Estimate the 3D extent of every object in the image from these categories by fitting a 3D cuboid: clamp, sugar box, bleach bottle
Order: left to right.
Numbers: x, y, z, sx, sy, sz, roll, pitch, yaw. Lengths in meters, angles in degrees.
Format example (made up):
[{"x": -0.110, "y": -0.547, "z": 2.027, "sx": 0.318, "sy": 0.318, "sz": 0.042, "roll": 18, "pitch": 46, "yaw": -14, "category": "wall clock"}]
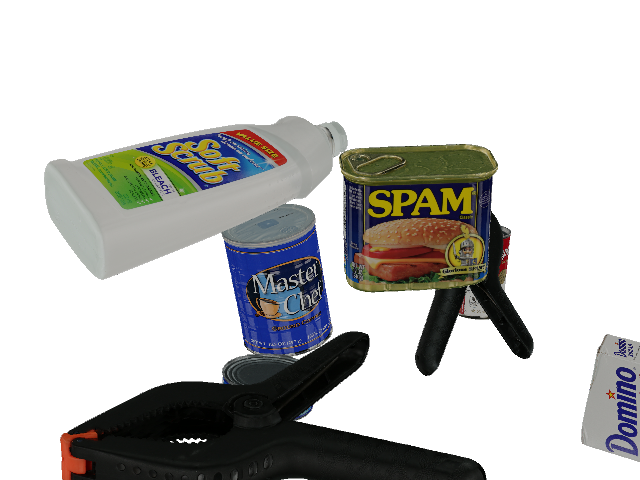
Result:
[{"x": -0.090, "y": -0.054, "z": 0.877, "sx": 0.250, "sy": 0.068, "sz": 0.103, "roll": -23, "pitch": 53, "yaw": -30, "category": "bleach bottle"}, {"x": -0.035, "y": 0.099, "z": 0.585, "sx": 0.209, "sy": 0.036, "sz": 0.165, "roll": -2, "pitch": 22, "yaw": -14, "category": "clamp"}, {"x": 0.120, "y": 0.035, "z": 0.926, "sx": 0.120, "sy": 0.171, "sz": 0.039, "roll": -15, "pitch": 0, "yaw": -34, "category": "clamp"}, {"x": 0.307, "y": 0.146, "z": 0.867, "sx": 0.176, "sy": 0.093, "sz": 0.048, "roll": 13, "pitch": 25, "yaw": 20, "category": "sugar box"}]

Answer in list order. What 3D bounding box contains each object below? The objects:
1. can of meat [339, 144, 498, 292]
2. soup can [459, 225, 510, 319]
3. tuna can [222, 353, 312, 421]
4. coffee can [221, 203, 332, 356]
[{"x": 0.064, "y": -0.015, "z": 0.713, "sx": 0.102, "sy": 0.084, "sz": 0.057, "roll": -2, "pitch": 25, "yaw": -2, "category": "can of meat"}, {"x": 0.187, "y": 0.035, "z": 1.266, "sx": 0.068, "sy": 0.102, "sz": 0.068, "roll": 3, "pitch": 15, "yaw": -1, "category": "soup can"}, {"x": -0.048, "y": 0.135, "z": 0.975, "sx": 0.086, "sy": 0.034, "sz": 0.086, "roll": 3, "pitch": 16, "yaw": -1, "category": "tuna can"}, {"x": -0.047, "y": 0.043, "z": 1.177, "sx": 0.103, "sy": 0.140, "sz": 0.103, "roll": -8, "pitch": 24, "yaw": 3, "category": "coffee can"}]
